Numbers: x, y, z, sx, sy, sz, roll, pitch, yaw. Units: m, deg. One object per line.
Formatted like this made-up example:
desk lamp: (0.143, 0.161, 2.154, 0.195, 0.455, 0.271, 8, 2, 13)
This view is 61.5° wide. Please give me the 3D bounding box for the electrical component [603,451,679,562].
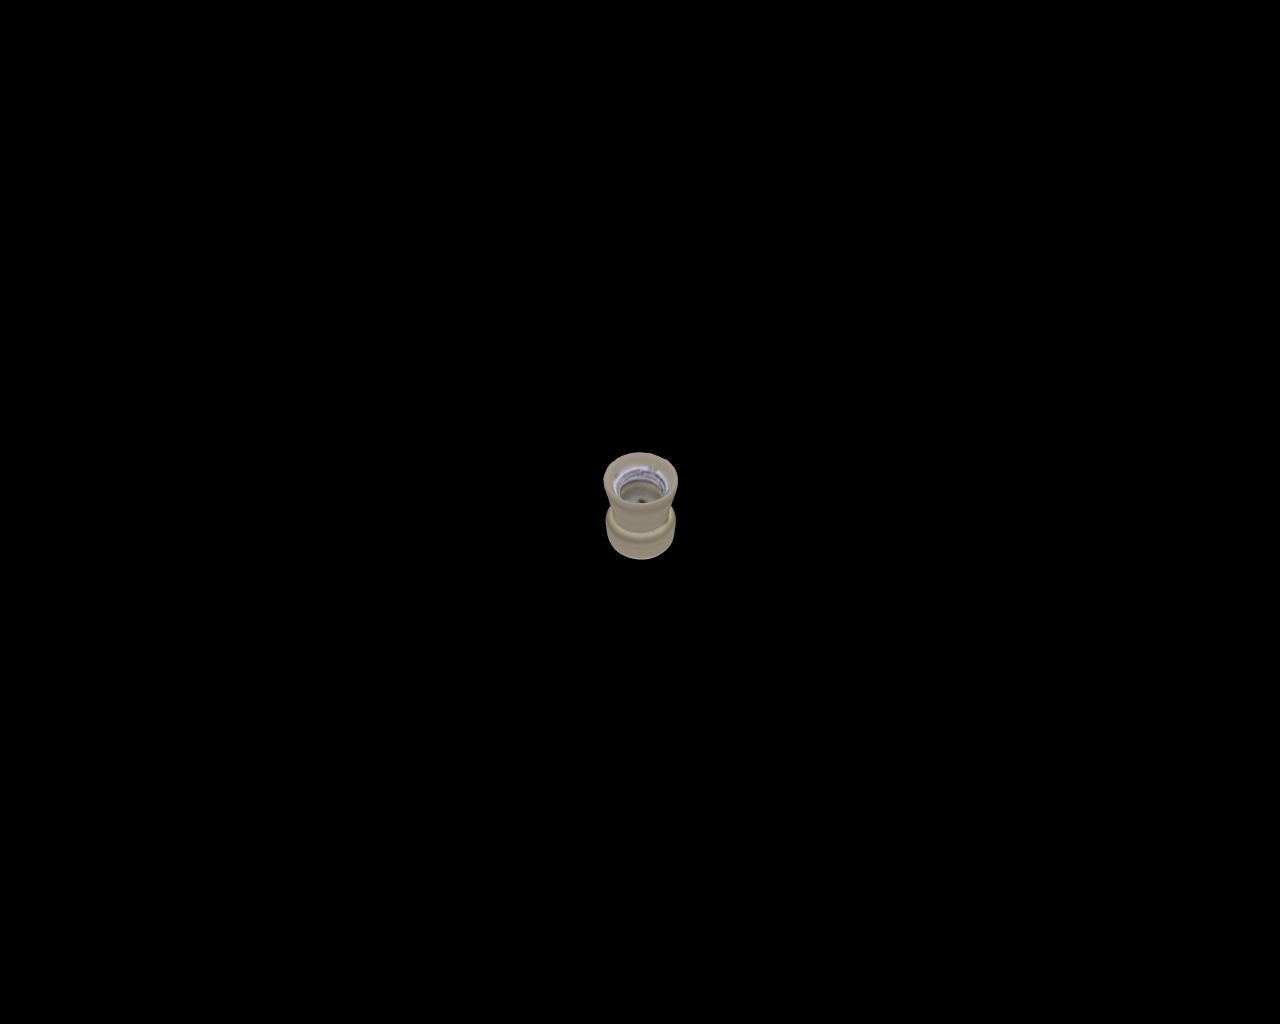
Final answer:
electrical component: (0.001, -0.003, 0.650, 0.045, 0.045, 0.055, 0, -41, 0)
